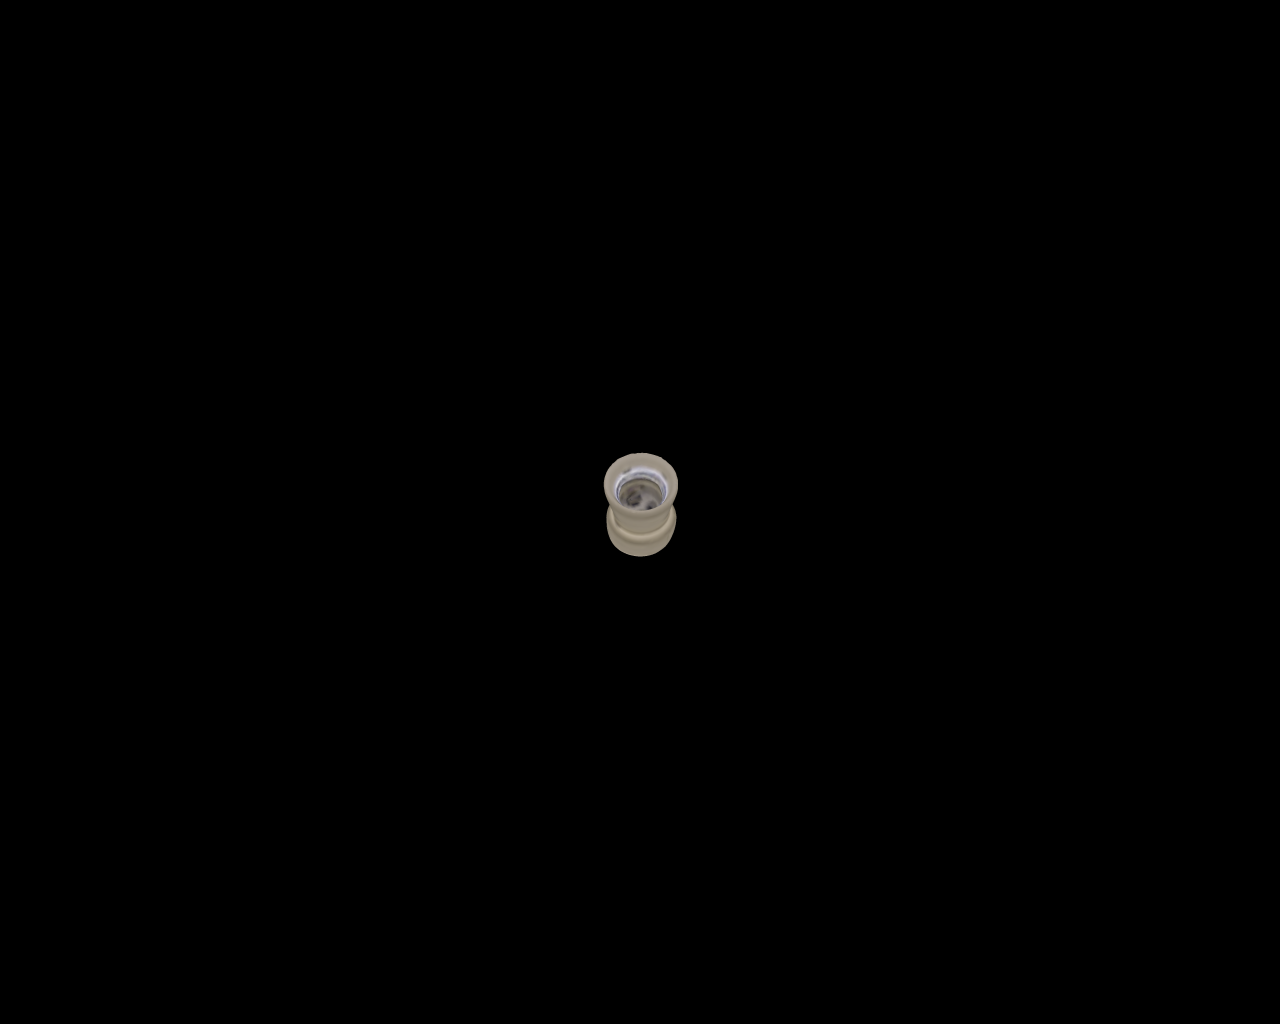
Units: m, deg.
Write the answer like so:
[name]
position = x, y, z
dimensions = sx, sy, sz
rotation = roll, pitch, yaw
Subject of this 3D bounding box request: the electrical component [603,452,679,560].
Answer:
[electrical component]
position = 0.001, -0.003, 0.650
dimensions = 0.045, 0.045, 0.055
rotation = 0, -34, 0
